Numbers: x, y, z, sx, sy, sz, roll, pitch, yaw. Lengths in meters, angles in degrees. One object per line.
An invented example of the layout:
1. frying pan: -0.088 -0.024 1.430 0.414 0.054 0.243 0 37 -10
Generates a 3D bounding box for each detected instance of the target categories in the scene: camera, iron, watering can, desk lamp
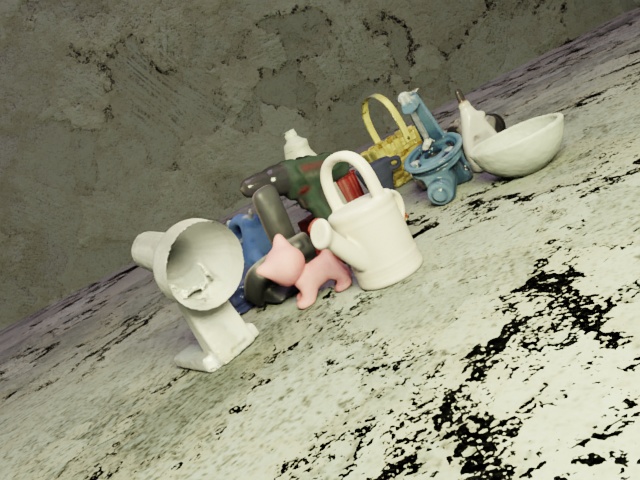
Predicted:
1. camera: 0.380 -0.260 1.355 0.137 0.101 0.143 -32 12 -23
2. iron: -0.171 0.001 1.338 0.119 0.141 0.257 -32 12 -26
3. watering can: 0.059 -0.032 0.805 0.100 0.194 0.173 -21 13 27
4. desk lamp: -0.181 0.076 0.818 0.118 0.214 0.202 -35 14 -36

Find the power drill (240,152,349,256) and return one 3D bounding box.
1. power drill: -0.020 -0.067 1.116 0.230 0.208 0.075 -33 13 -29

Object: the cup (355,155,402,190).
1. cup: 0.156 -0.148 1.380 0.117 0.095 0.092 -20 13 30

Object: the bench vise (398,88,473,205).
1. bench vise: 0.210 -0.190 1.117 0.121 0.220 0.207 -24 11 13

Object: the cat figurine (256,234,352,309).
1. cat figurine: -0.029 0.039 0.885 0.128 0.118 0.067 -27 11 2

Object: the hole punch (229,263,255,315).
1. hole punch: -0.158 0.083 1.056 0.100 0.091 0.109 -15 16 46

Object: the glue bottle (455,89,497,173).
1. glue bottle: 0.316 -0.229 1.172 0.078 0.173 0.037 -28 11 -4

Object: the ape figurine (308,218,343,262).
1. ape figurine: 0.009 0.004 1.029 0.076 0.092 0.078 -24 11 13

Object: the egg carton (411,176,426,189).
1. egg carton: 0.258 -0.171 1.315 0.107 0.069 0.150 -24 11 12

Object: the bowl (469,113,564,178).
1. bowl: 0.352 -0.154 1.000 0.167 0.075 0.167 -26 11 6

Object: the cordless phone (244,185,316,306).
1. cordless phone: -0.091 0.009 0.995 0.094 0.185 0.148 -14 17 49
